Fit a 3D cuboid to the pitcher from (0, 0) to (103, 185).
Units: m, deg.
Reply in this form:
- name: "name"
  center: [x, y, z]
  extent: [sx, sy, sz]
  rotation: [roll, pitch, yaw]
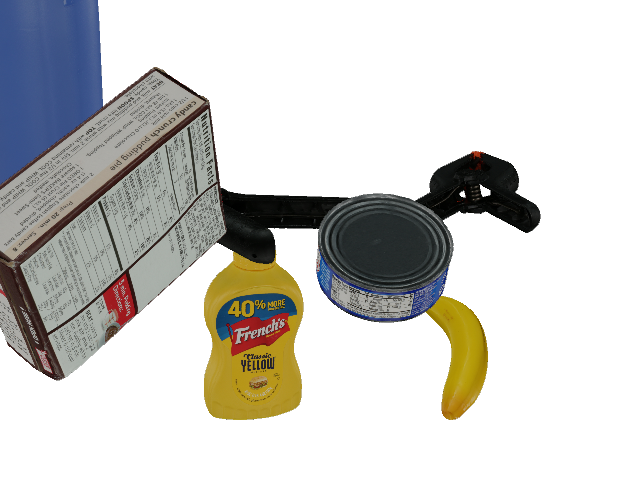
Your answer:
- name: "pitcher"
  center: [-0.209, -0.078, 0.688]
  extent: [0.149, 0.243, 0.145]
  rotation: [-4, 26, -8]

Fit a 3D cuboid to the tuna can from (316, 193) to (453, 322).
- name: "tuna can"
  center: [0.040, 0.011, 0.681]
  extent: [0.086, 0.086, 0.034]
  rotation: [2, -45, -2]

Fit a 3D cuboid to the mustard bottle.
- name: "mustard bottle"
  center: [-0.065, 0.078, 1.036]
  extent: [0.096, 0.192, 0.058]
  rotation: [-3, 22, -13]

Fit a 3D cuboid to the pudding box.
- name: "pudding box"
  center: [-0.092, -0.006, 0.457]
  extent: [0.039, 0.113, 0.090]
  rotation: [31, -31, 23]

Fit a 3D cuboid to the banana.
- name: "banana"
  center: [0.140, 0.112, 1.109]
  extent: [0.069, 0.037, 0.198]
  rotation: [-26, 31, 7]

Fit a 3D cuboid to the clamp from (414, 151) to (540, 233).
- name: "clamp"
  center: [0.141, -0.041, 0.929]
  extent: [0.120, 0.039, 0.171]
  rotation: [6, 26, 20]

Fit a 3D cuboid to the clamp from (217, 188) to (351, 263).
- name: "clamp"
  center: [-0.087, -0.020, 0.827]
  extent: [0.210, 0.036, 0.164]
  rotation: [8, 13, 18]
